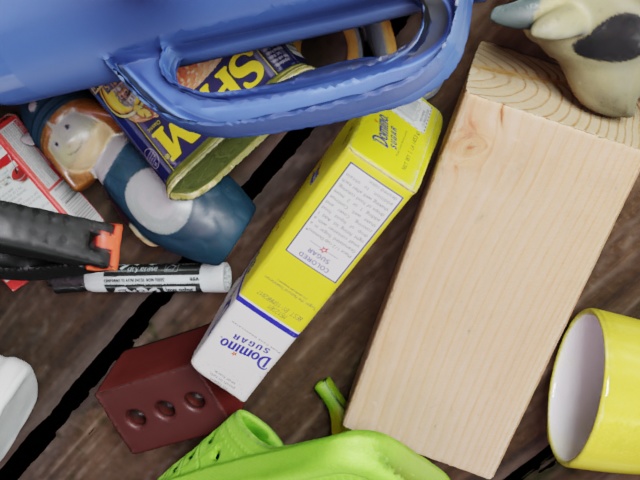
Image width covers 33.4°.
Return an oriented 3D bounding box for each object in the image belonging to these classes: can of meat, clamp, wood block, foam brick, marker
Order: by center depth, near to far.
[{"bbox_3d":[-0.063,-0.085,0.563,0.102,0.057,0.084,-41,81,13],"label":"can of meat"},{"bbox_3d":[0.089,0.013,0.573,0.091,0.090,0.206,20,119,4],"label":"wood block"},{"bbox_3d":[-0.219,-0.003,0.596,0.210,0.164,0.036,1,74,9],"label":"clamp"},{"bbox_3d":[-0.115,0.024,0.671,0.121,0.020,0.020,-1,116,14],"label":"marker"},{"bbox_3d":[-0.091,0.094,0.681,0.078,0.051,0.053,-19,111,21],"label":"foam brick"}]

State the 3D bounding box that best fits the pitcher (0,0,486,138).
[{"bbox_3d":[-0.052,-0.129,0.464,0.243,0.149,0.145,-13,119,16],"label":"pitcher"}]

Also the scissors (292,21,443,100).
[{"bbox_3d":[0.001,-0.157,0.550,0.096,0.016,0.201,-20,110,22],"label":"scissors"}]

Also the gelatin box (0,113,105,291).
[{"bbox_3d":[-0.189,-0.023,0.658,0.073,0.030,0.089,-31,105,27],"label":"gelatin box"}]

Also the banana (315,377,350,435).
[{"bbox_3d":[0.003,0.182,0.714,0.070,0.037,0.198,34,120,25],"label":"banana"}]

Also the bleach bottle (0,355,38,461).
[{"bbox_3d":[-0.312,0.062,0.698,0.251,0.068,0.103,27,158,1],"label":"bleach bottle"}]

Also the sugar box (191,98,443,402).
[{"bbox_3d":[-0.004,0.001,0.579,0.048,0.093,0.176,36,124,-6],"label":"sugar box"}]
